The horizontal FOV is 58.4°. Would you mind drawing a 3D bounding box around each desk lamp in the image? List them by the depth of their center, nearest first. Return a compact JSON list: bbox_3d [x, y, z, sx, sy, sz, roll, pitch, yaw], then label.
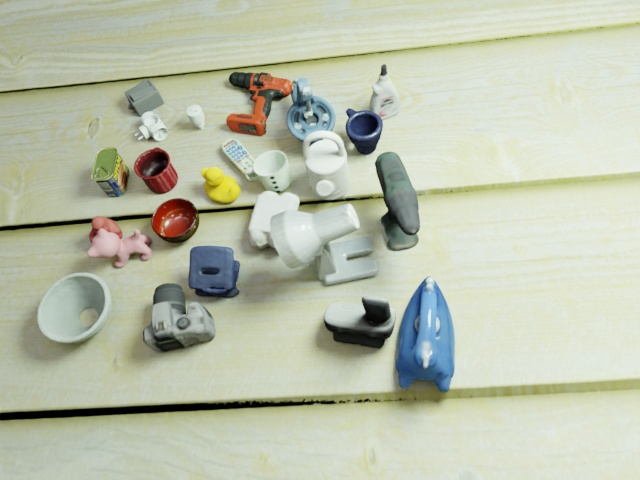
[{"bbox_3d":[0.011,0.004,1.219,0.203,0.214,0.118,-12,60,2],"label":"desk lamp"}]

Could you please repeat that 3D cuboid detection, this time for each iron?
[{"bbox_3d":[0.214,0.163,1.144,0.118,0.142,0.258,2,62,10],"label":"iron"}]

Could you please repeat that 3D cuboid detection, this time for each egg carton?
[{"bbox_3d":[-0.109,-0.046,1.347,0.107,0.069,0.150,5,62,11],"label":"egg carton"}]

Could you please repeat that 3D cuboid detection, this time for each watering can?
[{"bbox_3d":[0.016,-0.178,1.330,0.101,0.194,0.172,-21,60,-3],"label":"watering can"}]

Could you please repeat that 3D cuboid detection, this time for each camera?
[{"bbox_3d":[-0.313,0.158,1.245,0.143,0.101,0.136,-13,60,1],"label":"camera"}]

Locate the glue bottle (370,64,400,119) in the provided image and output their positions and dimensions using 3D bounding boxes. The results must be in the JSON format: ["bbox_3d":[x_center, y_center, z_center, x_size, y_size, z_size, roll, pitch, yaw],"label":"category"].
[{"bbox_3d":[0.160,-0.372,1.429,0.078,0.173,0.037,-24,61,-5],"label":"glue bottle"}]

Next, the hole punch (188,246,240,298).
[{"bbox_3d":[-0.238,0.072,1.288,0.108,0.091,0.101,1,61,9],"label":"hole punch"}]

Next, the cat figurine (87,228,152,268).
[{"bbox_3d":[-0.473,0.009,1.341,0.128,0.118,0.067,-19,60,-3],"label":"cat figurine"}]

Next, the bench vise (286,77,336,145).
[{"bbox_3d":[-0.045,-0.332,1.409,0.121,0.220,0.207,-34,62,-10],"label":"bench vise"}]

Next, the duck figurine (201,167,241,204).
[{"bbox_3d":[-0.249,-0.143,1.411,0.104,0.086,0.077,29,69,22],"label":"duck figurine"}]

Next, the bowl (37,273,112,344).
[{"bbox_3d":[-0.539,0.163,1.290,0.167,0.075,0.167,-3,61,6],"label":"bowl"}]

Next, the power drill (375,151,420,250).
[{"bbox_3d":[0.172,-0.067,1.238,0.075,0.209,0.229,-14,60,1],"label":"power drill"}]

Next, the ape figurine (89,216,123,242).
[{"bbox_3d":[-0.522,-0.025,1.381,0.077,0.092,0.076,1,61,9],"label":"ape figurine"}]

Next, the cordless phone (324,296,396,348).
[{"bbox_3d":[0.077,0.142,1.150,0.147,0.185,0.094,2,62,10],"label":"cordless phone"}]

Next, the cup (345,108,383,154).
[{"bbox_3d":[0.104,-0.267,1.424,0.092,0.095,0.117,-34,62,-11],"label":"cup"}]
